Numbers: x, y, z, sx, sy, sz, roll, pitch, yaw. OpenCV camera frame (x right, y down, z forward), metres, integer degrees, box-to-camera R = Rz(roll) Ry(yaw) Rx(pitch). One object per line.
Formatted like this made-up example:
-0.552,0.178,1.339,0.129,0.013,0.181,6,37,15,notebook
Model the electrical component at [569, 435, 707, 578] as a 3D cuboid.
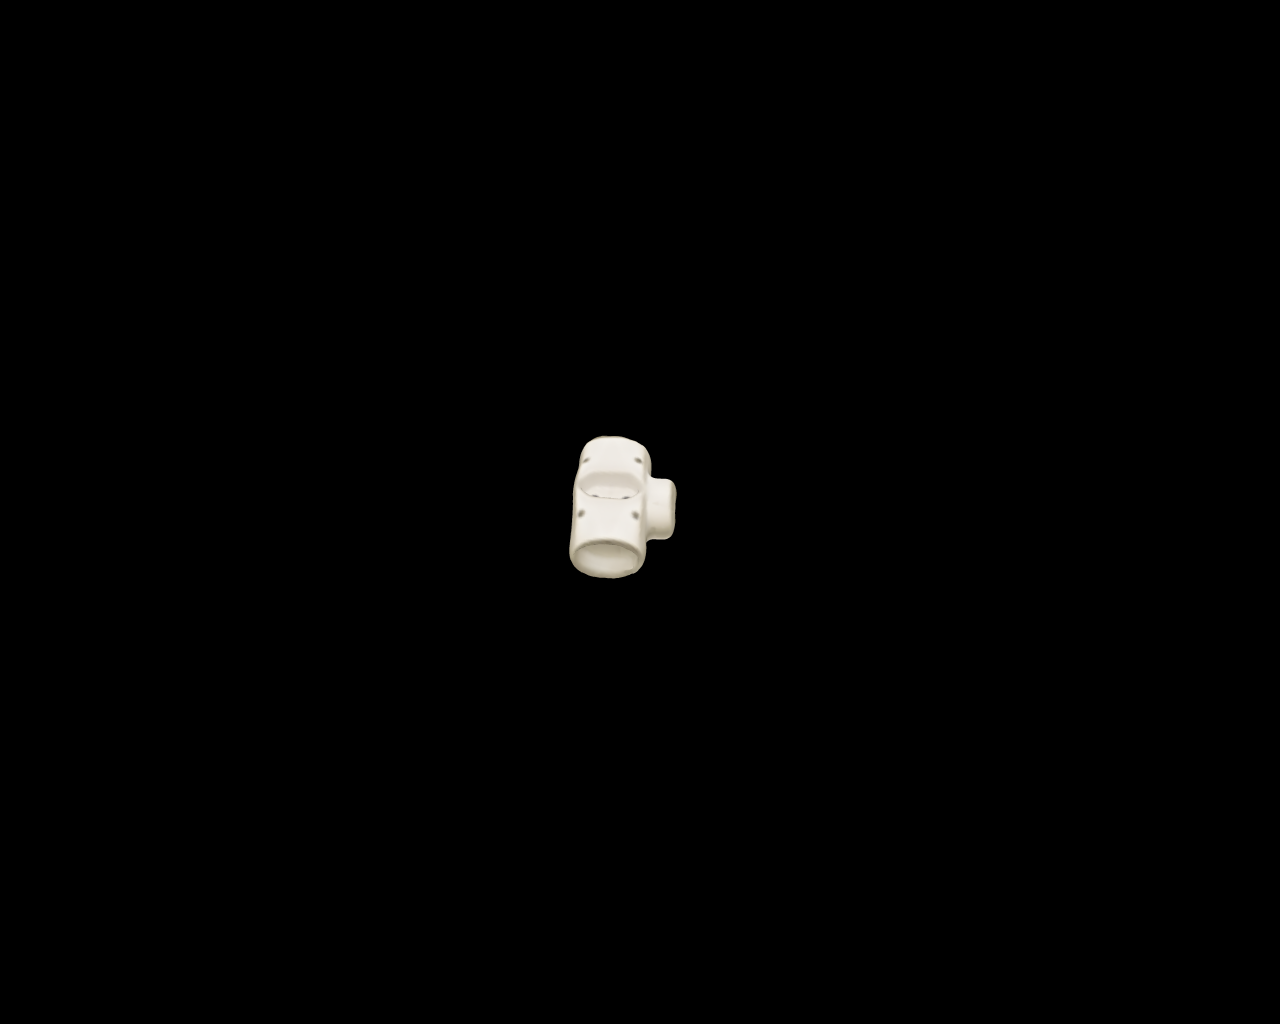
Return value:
0.001,-0.003,0.650,0.079,0.077,0.043,3,-36,2,electrical component
